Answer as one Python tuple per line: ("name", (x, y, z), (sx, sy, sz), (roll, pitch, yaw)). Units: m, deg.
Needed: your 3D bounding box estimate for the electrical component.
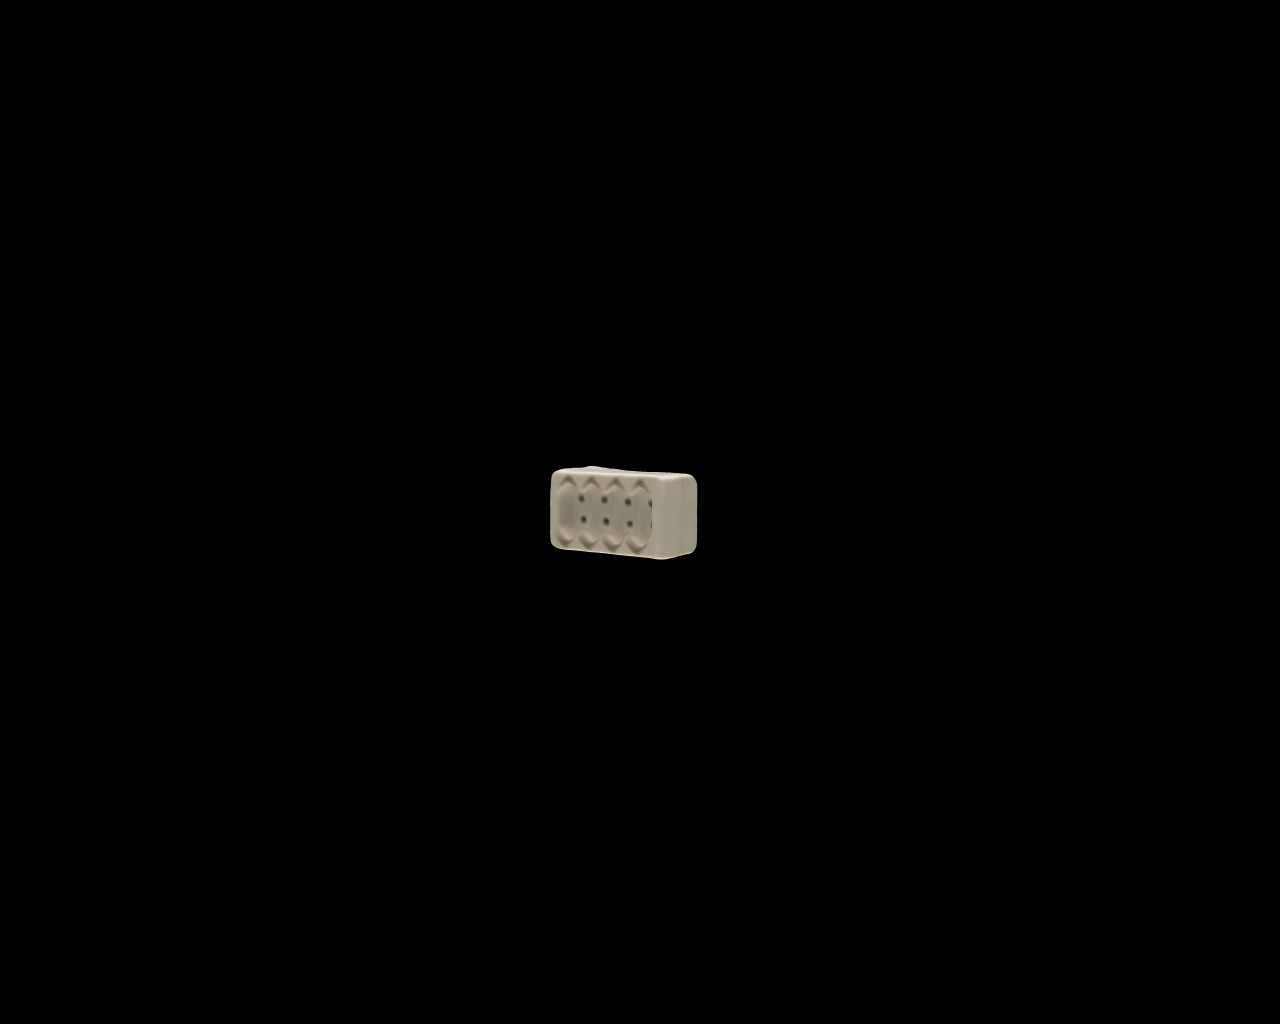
("electrical component", (0.001, -0.003, 0.650), (0.083, 0.047, 0.076), (6, 10, 36))
